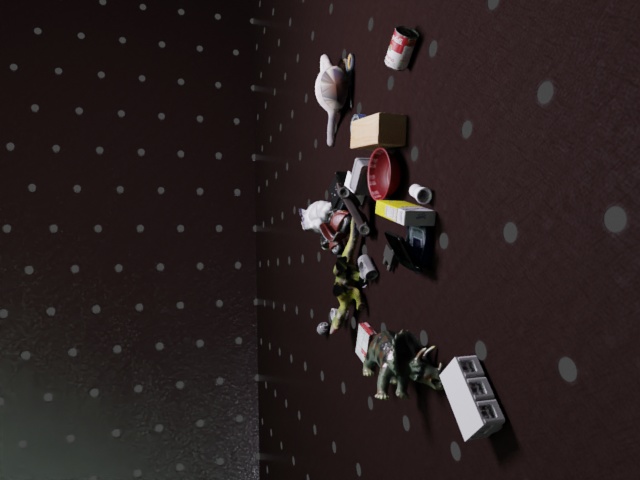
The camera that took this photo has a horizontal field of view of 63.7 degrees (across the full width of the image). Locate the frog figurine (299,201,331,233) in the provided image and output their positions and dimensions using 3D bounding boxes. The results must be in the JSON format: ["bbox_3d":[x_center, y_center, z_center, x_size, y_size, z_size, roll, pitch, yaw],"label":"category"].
[{"bbox_3d":[0.006,-0.105,2.078,0.158,0.121,0.141,-29,33,26],"label":"frog figurine"}]

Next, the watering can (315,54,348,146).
[{"bbox_3d":[0.044,-0.522,1.936,0.226,0.104,0.344,-128,30,-75],"label":"watering can"}]

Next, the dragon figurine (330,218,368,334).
[{"bbox_3d":[0.085,0.127,1.815,0.241,0.122,0.414,142,137,-76],"label":"dragon figurine"}]
